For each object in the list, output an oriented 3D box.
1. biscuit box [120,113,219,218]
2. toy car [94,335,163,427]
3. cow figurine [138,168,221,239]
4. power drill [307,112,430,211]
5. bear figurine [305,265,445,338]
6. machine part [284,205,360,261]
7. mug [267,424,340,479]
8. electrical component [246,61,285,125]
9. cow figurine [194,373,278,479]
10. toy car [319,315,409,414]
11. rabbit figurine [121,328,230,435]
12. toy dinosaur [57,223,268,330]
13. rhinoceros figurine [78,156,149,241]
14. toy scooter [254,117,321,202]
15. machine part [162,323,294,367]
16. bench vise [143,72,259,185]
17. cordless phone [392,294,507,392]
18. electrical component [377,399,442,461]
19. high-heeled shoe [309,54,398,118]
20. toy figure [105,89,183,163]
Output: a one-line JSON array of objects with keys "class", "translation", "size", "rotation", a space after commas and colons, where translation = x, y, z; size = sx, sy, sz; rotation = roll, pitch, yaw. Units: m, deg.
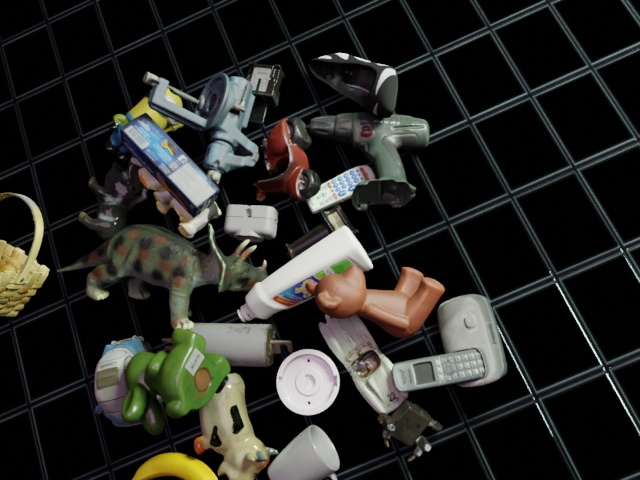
[{"class": "biscuit box", "translation": [-0.278, -0.137, 0.992], "size": [0.202, 0.063, 0.059], "rotation": [46, 67, 1]}, {"class": "toy car", "translation": [-0.355, 0.254, 0.970], "size": [0.109, 0.103, 0.161], "rotation": [-13, 76, 5]}, {"class": "cow figurine", "translation": [-0.274, -0.091, 1.048], "size": [0.098, 0.068, 0.167], "rotation": [-40, 89, -20]}, {"class": "power drill", "translation": [0.091, -0.154, 0.995], "size": [0.232, 0.085, 0.207], "rotation": [-2, 49, 2]}, {"class": "bear figurine", "translation": [0.086, 0.086, 0.905], "size": [0.196, 0.120, 0.132], "rotation": [26, 93, -16]}, {"class": "machine part", "translation": [-0.002, -0.003, 1.011], "size": [0.139, 0.039, 0.084], "rotation": [-35, 81, -3]}, {"class": "mug", "translation": [-0.026, 0.383, 0.898], "size": [0.107, 0.081, 0.109], "rotation": [-36, 80, 10]}, {"class": "electrical component", "translation": [-0.123, -0.301, 1.103], "size": [0.075, 0.047, 0.119], "rotation": [13, 77, 13]}, {"class": "cow figurine", "translation": [-0.150, 0.328, 0.929], "size": [0.127, 0.085, 0.195], "rotation": [-17, 73, 11]}, {"class": "toy car", "translation": [0.074, 0.205, 0.933], "size": [0.073, 0.056, 0.202], "rotation": [-36, 73, -1]}, {"class": "rabbit figurine", "translation": [-0.258, 0.238, 0.894], "size": [0.170, 0.121, 0.159], "rotation": [-5, 52, 34]}, {"class": "toy dinosaur", "translation": [-0.299, 0.037, 0.980], "size": [0.405, 0.131, 0.192], "rotation": [16, 95, 7]}, {"class": "rhinoceros figurine", "translation": [-0.403, -0.090, 1.081], "size": [0.112, 0.073, 0.190], "rotation": [17, 79, 14]}, {"class": "toy scooter", "translation": [-0.075, -0.143, 1.040], "size": [0.135, 0.075, 0.184], "rotation": [-24, 63, 24]}, {"class": "machine part", "translation": [-0.169, 0.188, 0.967], "size": [0.243, 0.079, 0.079], "rotation": [-1, 76, 11]}, {"class": "bench vise", "translation": [-0.223, -0.226, 1.007], "size": [0.129, 0.240, 0.223], "rotation": [18, 86, 53]}, {"class": "cordless phone", "translation": [0.203, 0.176, 0.896], "size": [0.184, 0.088, 0.146], "rotation": [-11, 74, 2]}, {"class": "electrical component", "translation": [0.145, 0.311, 0.881], "size": [0.102, 0.045, 0.078], "rotation": [40, 99, -19]}, {"class": "high-heeled shoe", "translation": [0.058, -0.295, 1.004], "size": [0.145, 0.249, 0.086], "rotation": [7, 119, -10]}, {"class": "toy figure", "translation": [-0.365, -0.245, 1.112], "size": [0.180, 0.082, 0.089], "rotation": [-39, 75, 1]}]
